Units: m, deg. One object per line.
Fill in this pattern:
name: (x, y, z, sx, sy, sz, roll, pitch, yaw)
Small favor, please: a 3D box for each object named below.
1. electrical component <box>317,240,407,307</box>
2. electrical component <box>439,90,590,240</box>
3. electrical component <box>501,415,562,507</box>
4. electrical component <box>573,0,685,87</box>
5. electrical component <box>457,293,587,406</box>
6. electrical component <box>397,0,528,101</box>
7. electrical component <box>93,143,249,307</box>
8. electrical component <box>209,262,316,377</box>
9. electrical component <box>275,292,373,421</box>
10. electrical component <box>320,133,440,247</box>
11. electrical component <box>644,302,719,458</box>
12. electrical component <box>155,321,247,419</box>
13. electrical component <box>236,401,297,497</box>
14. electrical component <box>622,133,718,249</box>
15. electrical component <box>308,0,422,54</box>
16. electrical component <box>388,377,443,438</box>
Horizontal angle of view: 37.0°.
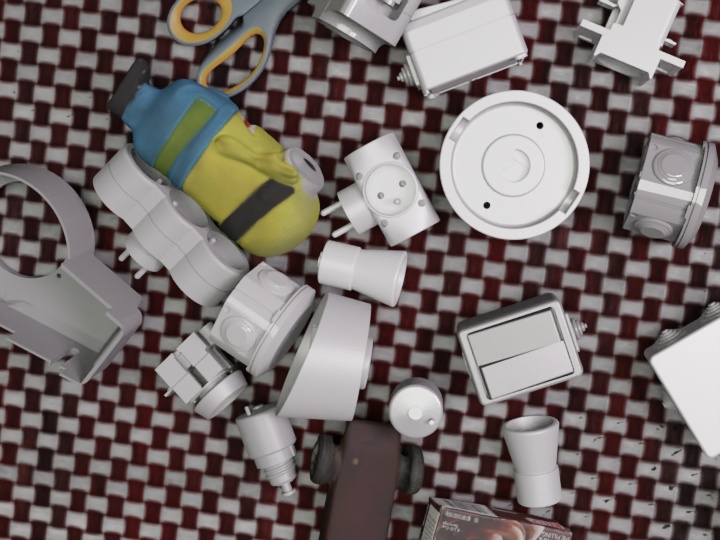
electrical component: (0.000, 0.000, 0.833, 0.065, 0.044, 0.044, 13, 95, 9)
electrical component: (0.114, -0.078, 0.807, 0.108, 0.060, 0.108, 0, 95, 5)
electrical component: (0.136, 0.150, 0.832, 0.044, 0.044, 0.065, -8, 98, 6)
electrical component: (0.205, -0.177, 0.801, 0.081, 0.042, 0.063, 24, 94, 2)
electrical component: (0.127, 0.058, 0.815, 0.096, 0.061, 0.061, -18, 92, 6)
electrical component: (0.070, -0.169, 0.803, 0.096, 0.062, 0.061, -20, 92, 6)
electrical component: (-0.158, -0.024, 0.839, 0.074, 0.052, 0.138, -42, 90, 18)
electrical component: (-0.073, 0.038, 0.823, 0.051, 0.080, 0.080, 33, 96, 7)
electrical component: (-0.025, 0.067, 0.813, 0.064, 0.099, 0.099, 10, 95, -2)
electrical component: (0.009, -0.053, 0.826, 0.079, 0.044, 0.077, -28, 91, 7)
electrical component: (0.274, 0.078, 0.810, 0.100, 0.048, 0.099, -31, 91, 7)
electrical component: (-0.122, 0.083, 0.848, 0.066, 0.048, 0.055, -44, 82, 7)
electrical component: (-0.069, 0.140, 0.849, 0.040, 0.040, 0.078, -19, 92, 6)
electrical component: (0.228, -0.059, 0.789, 0.051, 0.080, 0.080, 16, 95, 9)
electrical component: (0.002, -0.197, 0.789, 0.050, 0.089, 0.055, 27, 97, -25)
electrical component: (0.043, 0.101, 0.817, 0.040, 0.078, 0.040, 0, 94, 4)
